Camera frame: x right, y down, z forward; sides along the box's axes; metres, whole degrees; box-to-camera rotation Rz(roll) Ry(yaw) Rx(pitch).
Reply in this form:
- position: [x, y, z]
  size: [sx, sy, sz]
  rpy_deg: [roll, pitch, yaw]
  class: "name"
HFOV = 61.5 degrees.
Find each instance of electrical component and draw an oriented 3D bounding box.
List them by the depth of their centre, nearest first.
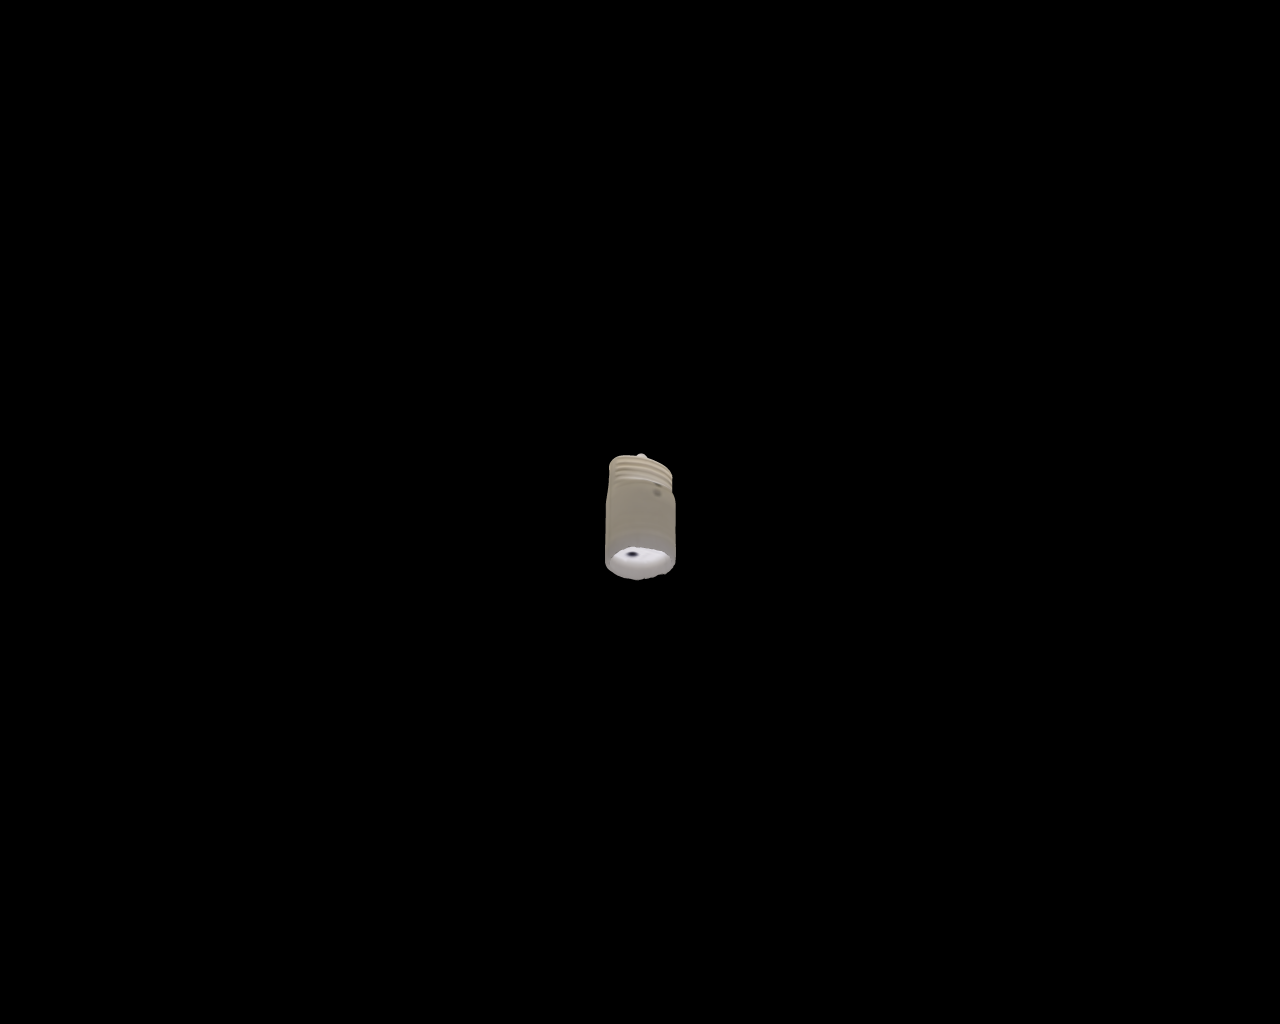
- position: [0.001, -0.003, 0.650]
  size: [0.043, 0.081, 0.043]
  rpy_deg: [0, -31, 0]
  class: "electrical component"
